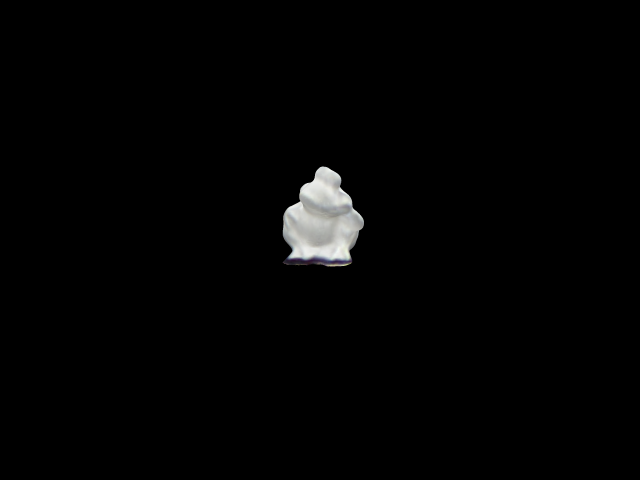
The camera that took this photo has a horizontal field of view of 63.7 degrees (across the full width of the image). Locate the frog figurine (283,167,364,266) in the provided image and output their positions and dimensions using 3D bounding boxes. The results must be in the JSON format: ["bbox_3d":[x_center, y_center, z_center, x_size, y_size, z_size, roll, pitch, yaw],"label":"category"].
[{"bbox_3d":[0.003,-0.043,0.850,0.137,0.158,0.123,6,12,31],"label":"frog figurine"}]
